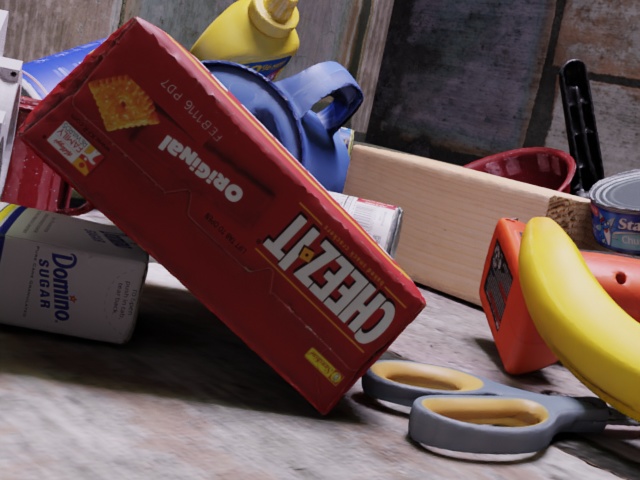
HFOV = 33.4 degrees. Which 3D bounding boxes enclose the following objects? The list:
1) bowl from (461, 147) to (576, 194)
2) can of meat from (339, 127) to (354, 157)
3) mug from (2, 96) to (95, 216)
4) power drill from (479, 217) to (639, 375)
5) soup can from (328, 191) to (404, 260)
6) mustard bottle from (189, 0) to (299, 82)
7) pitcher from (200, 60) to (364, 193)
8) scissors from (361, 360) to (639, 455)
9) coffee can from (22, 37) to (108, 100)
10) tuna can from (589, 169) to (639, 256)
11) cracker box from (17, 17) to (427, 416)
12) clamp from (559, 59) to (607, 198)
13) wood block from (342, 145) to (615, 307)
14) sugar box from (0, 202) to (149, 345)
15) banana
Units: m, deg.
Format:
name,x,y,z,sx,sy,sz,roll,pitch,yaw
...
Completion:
name,x,y,z,sx,sy,sz,roll,pitch,yaw
bowl,0.159,-0.021,0.959,0.162,0.055,0.162,-22,21,9
can of meat,-0.016,-0.074,1.081,0.084,0.102,0.057,13,7,-6
mug,-0.192,-0.050,0.705,0.117,0.081,0.093,13,8,11
power drill,0.191,0.048,0.591,0.187,0.057,0.184,8,24,-7
soup can,-0.004,0.001,0.668,0.102,0.068,0.068,13,8,7
mustard bottle,-0.071,-0.148,0.898,0.096,0.058,0.192,-17,-18,-40
pitcher,-0.041,-0.067,0.851,0.149,0.145,0.242,9,4,13
scissors,0.101,0.074,0.488,0.201,0.016,0.096,5,10,-45
coffee can,-0.181,-0.101,0.840,0.103,0.103,0.140,18,34,39
tuna can,0.224,-0.019,0.708,0.086,0.034,0.086,-8,20,3
cracker box,-0.051,-0.024,0.504,0.164,0.072,0.214,44,-1,-14
clamp,0.250,-0.034,0.950,0.036,0.210,0.164,-12,40,-5
wood block,0.114,-0.007,0.818,0.090,0.091,0.206,6,9,-40
sugar box,-0.167,0.005,0.484,0.176,0.048,0.093,14,7,-10
banana,0.144,0.044,0.476,0.198,0.069,0.037,31,-23,52
